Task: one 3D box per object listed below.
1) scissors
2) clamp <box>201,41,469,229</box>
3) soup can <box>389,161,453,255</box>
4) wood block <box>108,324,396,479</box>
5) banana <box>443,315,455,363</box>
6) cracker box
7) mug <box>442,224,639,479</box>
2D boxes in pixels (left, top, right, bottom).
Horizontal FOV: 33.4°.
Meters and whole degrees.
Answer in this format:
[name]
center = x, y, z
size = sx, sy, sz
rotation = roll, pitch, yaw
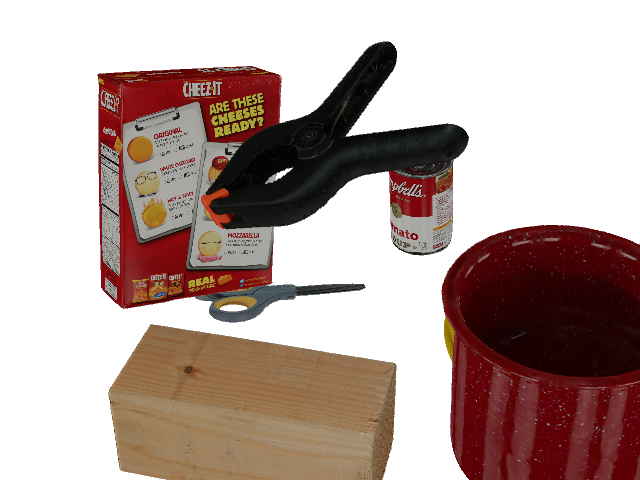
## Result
[scissors]
center = -0.043, 0.067, 1.197
size = 0.201, 0.016, 0.096
rotation = 3, 25, -7
[clamp]
center = 0.008, -0.054, 0.686
size = 0.171, 0.039, 0.120
rotation = -38, 41, -5
[soup can]
center = 0.107, -0.044, 1.136
size = 0.068, 0.102, 0.068
rotation = -3, 35, 2
[wood block]
center = -0.050, 0.140, 0.844
size = 0.206, 0.090, 0.090
rotation = 8, 35, 13
[banana]
center = 0.149, 0.103, 0.962
size = 0.069, 0.037, 0.198
rotation = 5, 28, -23
[cracker box]
center = -0.127, -0.055, 1.022
size = 0.163, 0.214, 0.072
rotation = -9, 21, -31
[mug]
center = 0.104, 0.055, 0.413
size = 0.117, 0.081, 0.093
rotation = 8, 38, 14
